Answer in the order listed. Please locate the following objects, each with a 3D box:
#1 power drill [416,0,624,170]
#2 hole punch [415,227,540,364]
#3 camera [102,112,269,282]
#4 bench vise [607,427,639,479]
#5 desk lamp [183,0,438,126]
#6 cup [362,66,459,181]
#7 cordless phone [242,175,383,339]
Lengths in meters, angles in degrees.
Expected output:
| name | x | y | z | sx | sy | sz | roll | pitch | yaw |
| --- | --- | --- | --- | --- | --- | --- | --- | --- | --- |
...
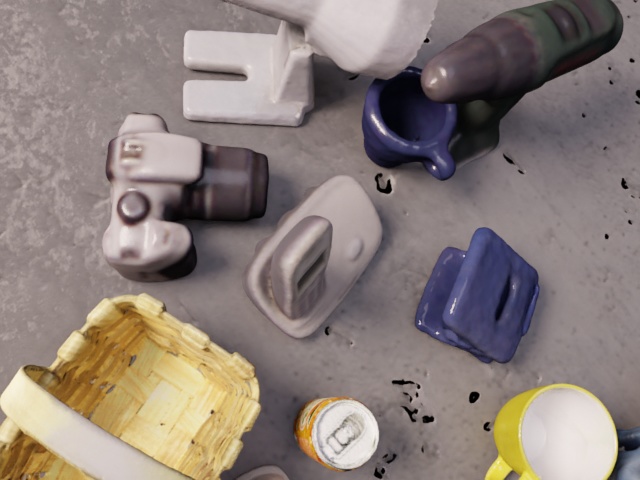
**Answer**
| name | x | y | z | sx | sy | sz | roll | pitch | yaw |
| --- | --- | --- | --- | --- | --- | --- | --- | --- | --- |
| power drill | 0.160 | -0.141 | 0.537 | 0.230 | 0.208 | 0.075 | -29 | 82 | -17 |
| hole punch | 0.160 | 0.054 | 0.546 | 0.101 | 0.091 | 0.109 | 26 | 72 | -3 |
| camera | -0.116 | -0.040 | 0.513 | 0.137 | 0.100 | 0.143 | 2 | 75 | -10 |
| bench vise | 0.354 | 0.185 | 0.481 | 0.121 | 0.219 | 0.208 | 43 | 72 | 3 |
| desk lamp | -0.023 | -0.188 | 0.511 | 0.203 | 0.213 | 0.118 | -1 | 75 | -11 |
| cup | 0.087 | -0.100 | 0.571 | 0.092 | 0.095 | 0.118 | -30 | 82 | -17 |
| cordless phone | 0.004 | 0.002 | 0.481 | 0.094 | 0.185 | 0.148 | 37 | 72 | 1 |
